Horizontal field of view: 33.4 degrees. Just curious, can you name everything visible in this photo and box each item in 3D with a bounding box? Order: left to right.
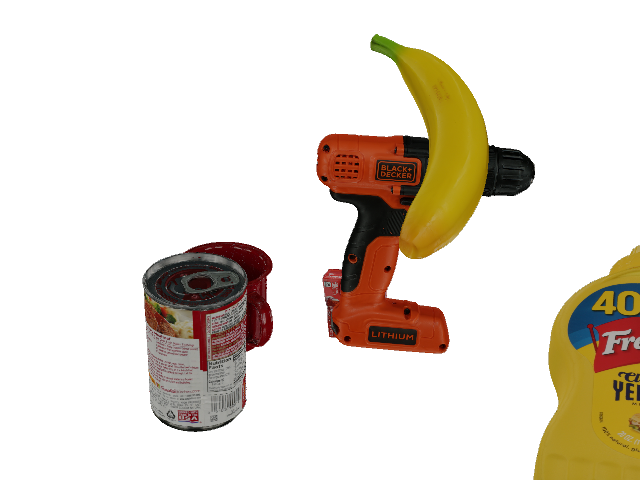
[{"bbox_3d":[-0.083,0.068,0.717,0.068,0.102,0.068,2,29,-1],"label":"soup can"},{"bbox_3d":[-0.085,0.062,1.027,0.093,0.081,0.117,-22,35,-38],"label":"mug"},{"bbox_3d":[0.044,0.080,1.315,0.073,0.089,0.030,4,29,18],"label":"gelatin box"},{"bbox_3d":[0.084,0.001,0.921,0.184,0.188,0.057,5,16,1],"label":"power drill"},{"bbox_3d":[0.074,-0.061,0.681,0.069,0.198,0.037,-2,-43,-4],"label":"banana"},{"bbox_3d":[0.164,0.070,0.544,0.096,0.058,0.191,7,41,13],"label":"mustard bottle"}]
